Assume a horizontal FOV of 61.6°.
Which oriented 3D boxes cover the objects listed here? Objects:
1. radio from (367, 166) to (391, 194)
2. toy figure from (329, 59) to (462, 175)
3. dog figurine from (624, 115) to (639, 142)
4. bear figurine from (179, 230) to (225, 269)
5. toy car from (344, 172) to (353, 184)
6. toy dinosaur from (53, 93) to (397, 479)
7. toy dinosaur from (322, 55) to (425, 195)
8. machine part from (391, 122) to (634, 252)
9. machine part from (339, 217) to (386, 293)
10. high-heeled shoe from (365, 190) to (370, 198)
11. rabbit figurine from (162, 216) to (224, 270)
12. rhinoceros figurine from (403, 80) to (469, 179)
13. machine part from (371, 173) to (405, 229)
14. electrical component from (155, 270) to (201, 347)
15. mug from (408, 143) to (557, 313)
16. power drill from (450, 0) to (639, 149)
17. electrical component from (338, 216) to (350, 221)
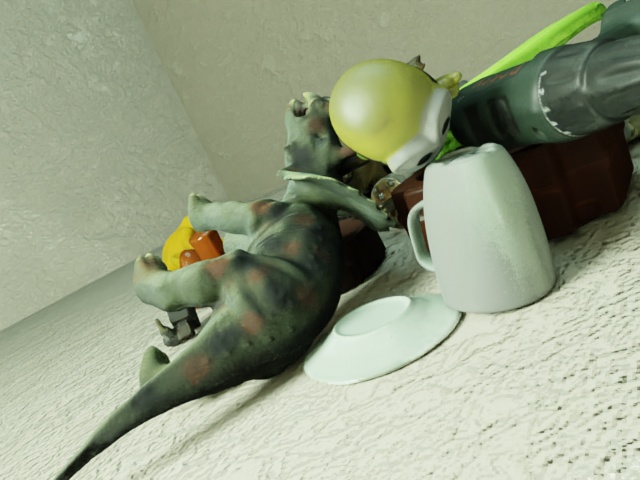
[{"bbox_3d":[0.183,-0.174,1.053,0.230,0.073,0.131,-25,-25,-2],"label":"radio"},{"bbox_3d":[0.060,-0.096,0.436,0.089,0.082,0.180,10,14,9],"label":"toy figure"},{"bbox_3d":[0.358,-0.157,0.683,0.190,0.121,0.172,-14,5,-36],"label":"dog figurine"},{"bbox_3d":[-0.162,0.035,0.792,0.196,0.131,0.120,-6,20,46],"label":"bear figurine"},{"bbox_3d":[0.000,-0.092,0.896,0.053,0.089,0.202,3,-8,-22],"label":"toy car"},{"bbox_3d":[-0.044,0.035,0.474,0.192,0.131,0.405,-3,45,22],"label":"toy dinosaur"},{"bbox_3d":[0.056,-0.133,0.941,0.105,0.199,0.471,-19,-27,-34],"label":"toy dinosaur"},{"bbox_3d":[0.191,-0.058,0.535,0.202,0.087,0.201,-15,14,38],"label":"machine part"},{"bbox_3d":[-0.008,0.028,0.654,0.179,0.056,0.179,-24,11,5],"label":"machine part"},{"bbox_3d":[0.114,-0.129,1.138,0.249,0.086,0.145,-27,12,13],"label":"high-heeled shoe"},{"bbox_3d":[-0.226,0.026,1.053,0.173,0.121,0.162,3,27,30],"label":"rabbit figurine"},{"bbox_3d":[0.182,-0.134,0.682,0.190,0.112,0.073,-59,-12,-7],"label":"rhinoceros figurine"},{"bbox_3d":[0.154,-0.083,0.786,0.243,0.079,0.079,-33,13,-40],"label":"machine part"},{"bbox_3d":[-0.192,0.086,0.697,0.045,0.102,0.078,-22,-16,-7],"label":"electrical component"},{"bbox_3d":[0.110,-0.013,0.396,0.081,0.107,0.110,-25,17,-29],"label":"mug"},{"bbox_3d":[0.222,-0.132,0.409,0.207,0.086,0.232,-37,13,-19],"label":"power drill"},{"bbox_3d":[-0.002,-0.002,0.796,0.134,0.058,0.115,-22,7,12],"label":"electrical component"}]
